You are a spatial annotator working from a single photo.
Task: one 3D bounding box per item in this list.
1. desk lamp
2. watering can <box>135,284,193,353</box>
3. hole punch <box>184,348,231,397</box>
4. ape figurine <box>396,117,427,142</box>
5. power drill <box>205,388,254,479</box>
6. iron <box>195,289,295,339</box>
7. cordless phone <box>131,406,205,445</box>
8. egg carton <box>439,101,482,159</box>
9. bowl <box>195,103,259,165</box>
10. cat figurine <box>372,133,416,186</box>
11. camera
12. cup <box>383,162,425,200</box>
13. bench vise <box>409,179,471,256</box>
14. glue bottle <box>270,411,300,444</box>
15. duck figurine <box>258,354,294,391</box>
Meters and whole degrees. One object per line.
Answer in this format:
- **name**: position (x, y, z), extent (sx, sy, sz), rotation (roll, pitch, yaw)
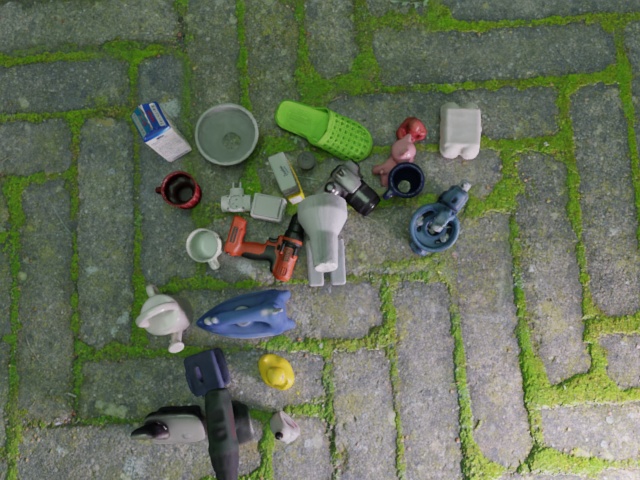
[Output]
- **desk lamp**: position (0.013, 0.005, 1.391), extent (0.118, 0.213, 0.203), rotation (-5, 83, 2)
- **watering can**: position (-0.379, 0.188, 1.396), extent (0.173, 0.194, 0.101), rotation (40, 86, 7)
- **hole punch**: position (-0.286, 0.333, 1.426), extent (0.101, 0.091, 0.108), rotation (-20, 83, 0)
- **ape figurine**: position (0.239, -0.287, 1.478), extent (0.077, 0.092, 0.076), rotation (14, 84, 4)
- **power drill**: position (-0.213, 0.460, 1.348), extent (0.075, 0.208, 0.230), rotation (-13, 83, 1)
- **iron**: position (-0.197, 0.190, 1.414), extent (0.258, 0.141, 0.119), rotation (-10, 83, 1)
- **cordless phone**: position (-0.361, 0.456, 1.367), extent (0.147, 0.185, 0.094), rotation (-8, 83, 2)
- **egg carton**: position (0.363, -0.284, 1.484), extent (0.107, 0.069, 0.150), rotation (1, 83, 3)
- **bowl**: position (-0.238, -0.269, 1.505), extent (0.167, 0.075, 0.167), rotation (0, 83, 2)
- **cat figurine**: position (0.195, -0.206, 1.458), extent (0.128, 0.118, 0.067), rotation (-42, 83, -3)
- **camera**: position (0.075, -0.116, 1.460), extent (0.137, 0.101, 0.143), rotation (43, 87, 7)
- **cup**: position (0.206, -0.136, 1.460), extent (0.118, 0.095, 0.091), rotation (-39, 83, -2)
- **bench vise**: position (0.289, -0.067, 1.385), extent (0.121, 0.220, 0.207), rotation (18, 84, 5)
- **glue bottle**: position (-0.088, 0.453, 1.361), extent (0.078, 0.173, 0.037), rotation (39, 86, 7)
- **duck figurine**: position (-0.113, 0.330, 1.421), extent (0.077, 0.086, 0.104), rotation (-43, 83, -3)
